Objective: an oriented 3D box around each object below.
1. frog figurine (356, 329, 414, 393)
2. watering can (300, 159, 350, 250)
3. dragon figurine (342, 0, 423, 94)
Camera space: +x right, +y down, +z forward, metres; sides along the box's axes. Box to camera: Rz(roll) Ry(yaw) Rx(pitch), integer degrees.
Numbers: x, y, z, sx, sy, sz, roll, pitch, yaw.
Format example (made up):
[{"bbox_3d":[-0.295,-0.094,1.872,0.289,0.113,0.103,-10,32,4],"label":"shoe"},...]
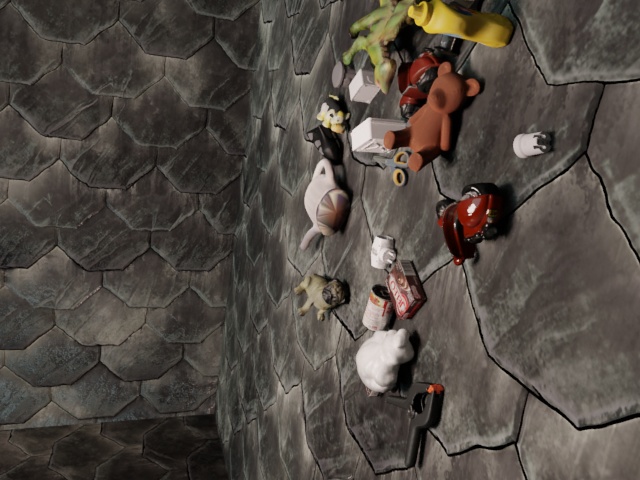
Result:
[{"bbox_3d":[0.150,0.272,1.194,0.156,0.123,0.141,102,180,-53],"label":"frog figurine"},{"bbox_3d":[0.005,-0.083,1.654,0.228,0.104,0.342,-126,42,-59],"label":"watering can"},{"bbox_3d":[0.182,-0.546,1.270,0.242,0.121,0.414,-3,70,60],"label":"dragon figurine"}]
